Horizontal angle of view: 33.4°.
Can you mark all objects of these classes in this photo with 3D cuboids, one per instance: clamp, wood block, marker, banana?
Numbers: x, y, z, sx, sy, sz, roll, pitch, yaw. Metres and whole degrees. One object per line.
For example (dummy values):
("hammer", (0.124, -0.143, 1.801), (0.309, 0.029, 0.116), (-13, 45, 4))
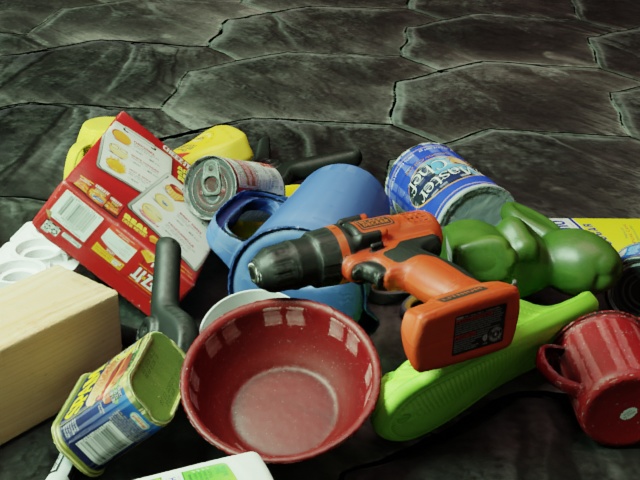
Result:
("clamp", (-0.054, -0.085, 1.366), (0.165, 0.036, 0.209), (6, 27, 28))
("clamp", (-0.153, 0.090, 0.970), (0.039, 0.120, 0.171), (18, 34, -31))
("wood block", (-0.274, 0.107, 0.905), (0.090, 0.091, 0.205), (20, 32, 34))
("marker", (-0.198, 0.167, 0.865), (0.020, 0.020, 0.121), (4, 26, 5))
("banana", (-0.060, -0.026, 1.256), (0.069, 0.037, 0.197), (25, 31, 7))

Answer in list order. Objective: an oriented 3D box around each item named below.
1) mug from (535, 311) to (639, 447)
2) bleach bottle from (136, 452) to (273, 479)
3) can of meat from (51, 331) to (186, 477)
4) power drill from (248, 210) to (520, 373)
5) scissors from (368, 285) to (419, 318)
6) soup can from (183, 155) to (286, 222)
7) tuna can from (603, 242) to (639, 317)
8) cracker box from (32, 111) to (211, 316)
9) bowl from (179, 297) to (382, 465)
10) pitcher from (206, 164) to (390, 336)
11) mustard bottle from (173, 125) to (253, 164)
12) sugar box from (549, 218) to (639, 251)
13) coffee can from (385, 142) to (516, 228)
("mug", (0.239, 0.117, 0.906), (0.117, 0.093, 0.081), (17, 28, -13))
("bleach bottle", (-0.149, 0.214, 0.725), (0.250, 0.068, 0.103), (-10, 28, -17))
("can of meat", (-0.156, 0.129, 0.858), (0.084, 0.057, 0.102), (-35, 16, 21))
("power drill", (0.056, 0.036, 0.872), (0.184, 0.057, 0.188), (-14, 31, -25))
("scissors", (0.151, 0.045, 1.124), (0.201, 0.016, 0.096), (-11, 32, -13))
("soup can", (-0.090, -0.054, 1.153), (0.069, 0.068, 0.102), (17, 8, 29))
("tuna can", (0.328, 0.047, 1.066), (0.086, 0.086, 0.033), (12, 30, 21))
("cracker box", (-0.190, -0.029, 1.126), (0.164, 0.072, 0.213), (39, 23, -12))
("bowl", (-0.031, 0.124, 0.866), (0.162, 0.055, 0.162), (-1, 47, 1))
("pitcher", (-0.007, 0.001, 1.089), (0.145, 0.149, 0.242), (-14, 18, 18))
("mustard bottle", (-0.180, -0.076, 1.299), (0.191, 0.058, 0.096), (-33, 24, -30))
("sugar box", (0.330, 0.011, 1.185), (0.176, 0.048, 0.093), (2, 26, -1))
("coffee can", (0.148, -0.040, 1.216), (0.102, 0.103, 0.140), (-8, 27, -19))
